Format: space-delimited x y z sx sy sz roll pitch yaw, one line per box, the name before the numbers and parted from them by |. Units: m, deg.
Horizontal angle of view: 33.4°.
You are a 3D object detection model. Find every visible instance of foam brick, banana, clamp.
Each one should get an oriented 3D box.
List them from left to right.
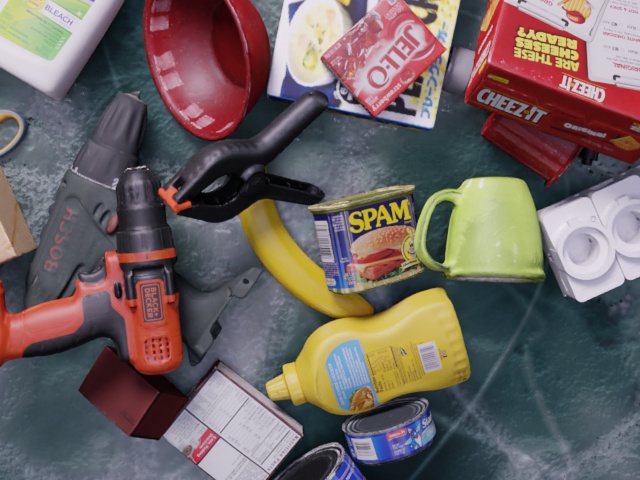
foam brick | -0.177 0.145 1.006 0.078 0.051 0.053 36 93 27
clamp | -0.060 -0.054 0.958 0.171 0.039 0.120 -27 131 -19
banana | -0.024 0.008 1.022 0.069 0.037 0.198 -31 95 0

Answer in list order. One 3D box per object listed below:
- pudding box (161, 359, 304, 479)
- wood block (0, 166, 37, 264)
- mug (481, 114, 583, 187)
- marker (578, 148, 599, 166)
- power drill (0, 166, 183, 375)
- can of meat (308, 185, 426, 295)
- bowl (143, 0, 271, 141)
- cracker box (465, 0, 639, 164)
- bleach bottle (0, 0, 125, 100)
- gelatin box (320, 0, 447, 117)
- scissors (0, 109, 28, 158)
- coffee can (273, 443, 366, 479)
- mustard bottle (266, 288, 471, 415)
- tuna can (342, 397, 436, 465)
pudding box | -0.085 0.186 1.033 0.113 0.039 0.090 39 92 -6
wood block | -0.382 0.012 0.985 0.206 0.091 0.090 -23 96 -1
mug | 0.211 -0.118 1.000 0.081 0.093 0.117 34 65 1
marker | 0.270 -0.132 1.029 0.020 0.020 0.121 11 94 -3
power drill | -0.217 0.035 0.927 0.187 0.057 0.184 -7 92 -8
can of meat | 0.046 -0.001 1.000 0.101 0.058 0.084 -15 98 -30
bowl | -0.094 -0.174 0.969 0.055 0.162 0.162 -22 96 -37
cracker box | 0.232 -0.191 0.951 0.164 0.072 0.213 20 61 -3
bleach bottle | -0.218 -0.260 0.985 0.102 0.068 0.251 31 90 -1
gelatin box | 0.056 -0.165 0.946 0.089 0.030 0.073 -43 95 2
scissors | -0.380 -0.091 1.015 0.201 0.016 0.096 -21 93 0
coffee can | 0.020 0.278 1.005 0.103 0.103 0.140 -36 100 1
mustard bottle | 0.042 0.117 1.019 0.191 0.058 0.096 -18 118 0
tuna can | 0.066 0.181 1.013 0.086 0.086 0.034 -17 98 0
